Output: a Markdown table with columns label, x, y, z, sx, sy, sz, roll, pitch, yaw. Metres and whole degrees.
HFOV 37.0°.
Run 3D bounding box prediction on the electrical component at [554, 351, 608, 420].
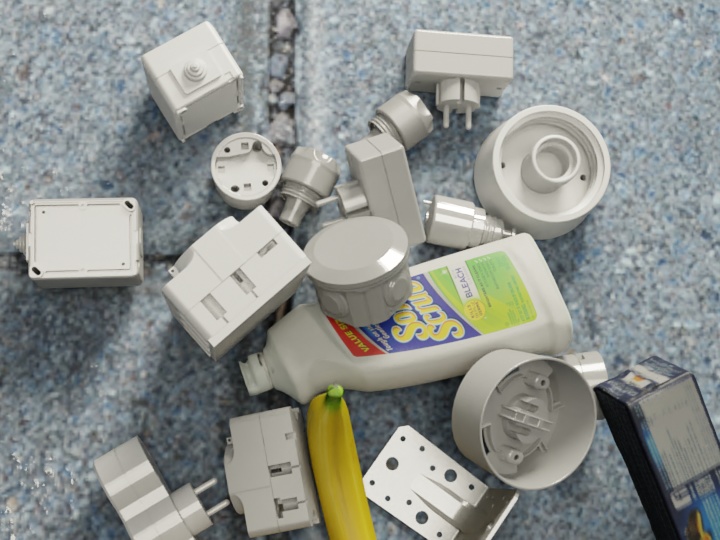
| label | x | y | z | sx | sy | sz | roll | pitch | yaw |
| --- | --- | --- | --- | --- | --- | --- | --- | --- | --- |
| electrical component | 0.169 | 0.094 | 0.863 | 0.047 | 0.055 | 0.055 | -4 | 81 | -4 |

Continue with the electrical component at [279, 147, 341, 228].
| label | x | y | z | sx | sy | sz | roll | pitch | yaw |
| --- | --- | --- | --- | --- | --- | --- | --- | --- | --- |
| electrical component | -0.045 | -0.065 | 0.870 | 0.043 | 0.043 | 0.062 | 25 | 79 | -2 |

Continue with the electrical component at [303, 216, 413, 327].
| label | x | y | z | sx | sy | sz | roll | pitch | yaw |
| --- | --- | --- | --- | --- | --- | --- | --- | --- | --- |
| electrical component | 0.000 | 0.000 | 0.812 | 0.080 | 0.051 | 0.080 | -8 | 39 | 7 |

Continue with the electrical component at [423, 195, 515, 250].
| label | x | y | z | sx | sy | sz | roll | pitch | yaw |
| --- | --- | --- | --- | --- | --- | --- | --- | --- | --- |
| electrical component | 0.088 | -0.036 | 0.882 | 0.078 | 0.040 | 0.040 | 11 | 79 | -5 |

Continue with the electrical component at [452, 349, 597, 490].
| label | x | y | z | sx | sy | sz | roll | pitch | yaw |
| --- | --- | --- | --- | --- | --- | --- | --- | --- | --- |
| electrical component | 0.119 | 0.109 | 0.798 | 0.099 | 0.064 | 0.099 | -10 | 107 | -36 |

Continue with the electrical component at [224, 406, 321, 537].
| label | x | y | z | sx | sy | sz | roll | pitch | yaw |
| --- | --- | --- | --- | --- | --- | --- | --- | --- | --- |
| electrical component | -0.069 | 0.154 | 0.820 | 0.056 | 0.050 | 0.089 | -12 | 80 | 6 |

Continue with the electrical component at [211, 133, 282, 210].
| label | x | y | z | sx | sy | sz | roll | pitch | yaw |
| --- | --- | --- | --- | --- | --- | --- | --- | --- | --- |
| electrical component | -0.092 | -0.077 | 0.864 | 0.055 | 0.047 | 0.055 | 1 | 80 | -6 |

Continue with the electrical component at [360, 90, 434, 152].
| label | x | y | z | sx | sy | sz | roll | pitch | yaw |
| --- | --- | --- | --- | --- | --- | --- | --- | --- | --- |
| electrical component | 0.026 | -0.115 | 0.887 | 0.062 | 0.043 | 0.043 | -37 | 86 | -10 |

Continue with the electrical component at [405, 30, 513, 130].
| label | x | y | z | sx | sy | sz | roll | pitch | yaw |
| --- | --- | --- | --- | --- | --- | --- | --- | --- | --- |
| electrical component | 0.082 | -0.154 | 0.897 | 0.083 | 0.047 | 0.075 | 3 | 80 | -6 |

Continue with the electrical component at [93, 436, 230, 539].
| label | x | y | z | sx | sy | sz | roll | pitch | yaw |
| --- | --- | --- | --- | --- | --- | --- | --- | --- | --- |
| electrical component | -0.136 | 0.186 | 0.813 | 0.074 | 0.052 | 0.138 | -30 | 85 | -10 |

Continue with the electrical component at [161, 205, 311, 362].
| label | x | y | z | sx | sy | sz | roll | pitch | yaw |
| --- | --- | --- | --- | --- | --- | --- | --- | --- | --- |
| electrical component | -0.095 | 0.011 | 0.797 | 0.089 | 0.150 | 0.061 | -41 | 88 | -11 |

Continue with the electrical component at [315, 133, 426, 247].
| label | x | y | z | sx | sy | sz | roll | pitch | yaw |
| --- | --- | --- | --- | --- | --- | --- | --- | --- | --- |
| electrical component | 0.003 | -0.055 | 0.855 | 0.076 | 0.047 | 0.083 | -19 | 114 | -8 |

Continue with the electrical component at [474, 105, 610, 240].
| label | x | y | z | sx | sy | sz | roll | pitch | yaw |
| --- | --- | --- | --- | --- | --- | --- | --- | --- | --- |
| electrical component | 0.153 | -0.083 | 0.887 | 0.108 | 0.060 | 0.108 | 1 | 80 | -7 |

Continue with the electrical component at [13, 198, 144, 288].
| label | x | y | z | sx | sy | sz | roll | pitch | yaw |
| --- | --- | --- | --- | --- | --- | --- | --- | --- | --- |
| electrical component | -0.217 | -0.019 | 0.833 | 0.096 | 0.061 | 0.061 | -2 | 81 | -7 |

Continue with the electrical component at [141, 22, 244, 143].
| label | x | y | z | sx | sy | sz | roll | pitch | yaw |
| --- | --- | --- | --- | --- | --- | --- | --- | --- | --- |
| electrical component | -0.133 | -0.152 | 0.847 | 0.062 | 0.096 | 0.061 | -31 | 85 | -10 |
